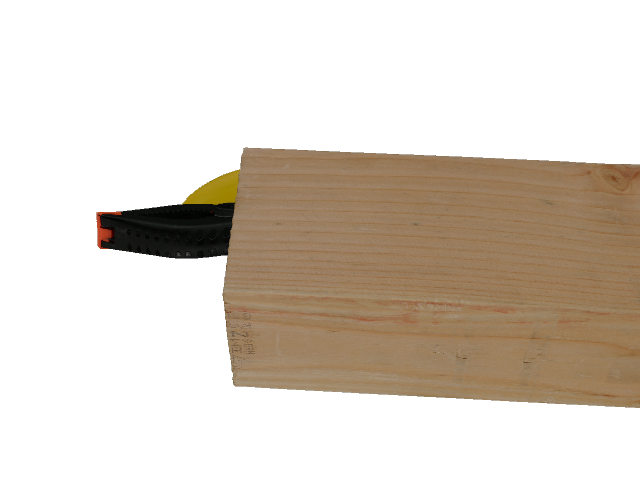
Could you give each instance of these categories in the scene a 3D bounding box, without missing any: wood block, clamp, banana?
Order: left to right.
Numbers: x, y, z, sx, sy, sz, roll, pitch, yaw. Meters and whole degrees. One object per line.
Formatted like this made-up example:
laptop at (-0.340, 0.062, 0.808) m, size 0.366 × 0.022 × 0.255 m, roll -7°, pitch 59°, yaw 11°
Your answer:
banana at (-0.082, -0.032, 1.033) m, size 0.198 × 0.069 × 0.037 m, roll -12°, pitch 18°, yaw 30°
clamp at (-0.059, -0.006, 0.789) m, size 0.209 × 0.036 × 0.165 m, roll -2°, pitch 12°, yaw -10°
wood block at (0.061, 0.019, 0.528) m, size 0.206 × 0.091 × 0.090 m, roll 3°, pitch -37°, yaw 2°
